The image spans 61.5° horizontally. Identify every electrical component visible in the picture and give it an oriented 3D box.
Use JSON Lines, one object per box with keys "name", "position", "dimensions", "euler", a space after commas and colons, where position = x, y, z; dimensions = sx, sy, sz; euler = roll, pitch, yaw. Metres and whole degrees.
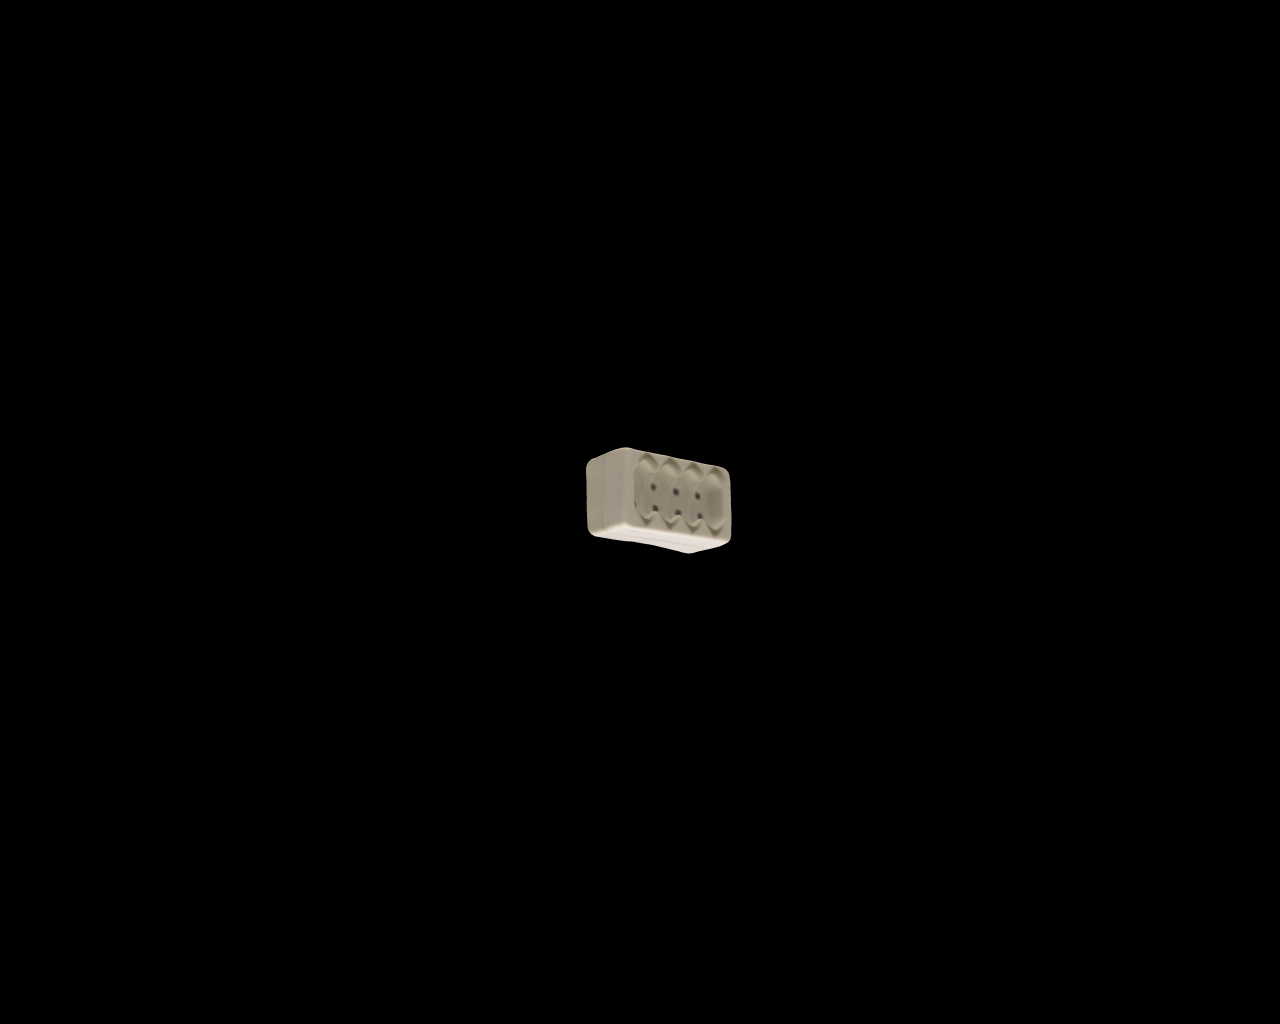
{"name": "electrical component", "position": [0.001, -0.003, 0.650], "dimensions": [0.083, 0.047, 0.075], "euler": [11, -17, -37]}
